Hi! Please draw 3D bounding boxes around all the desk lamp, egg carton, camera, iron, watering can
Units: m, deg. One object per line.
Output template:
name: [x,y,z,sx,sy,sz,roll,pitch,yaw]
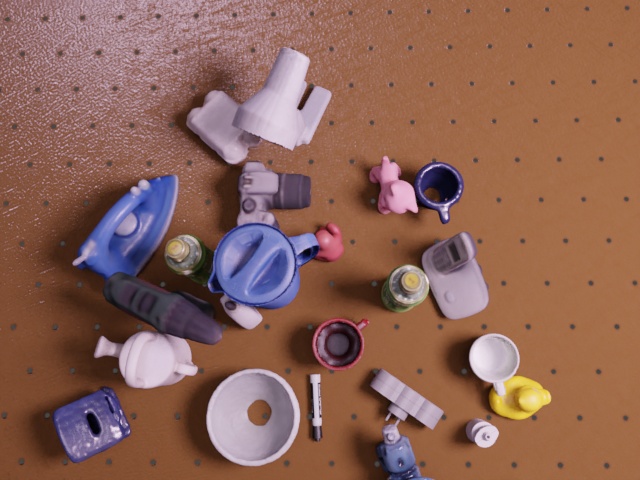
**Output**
desk lamp: [-0.068,-0.252,1.079,0.118,0.213,0.203,23,81,6]
egg carton: [-0.189,-0.228,1.152,0.150,0.069,0.107,41,83,9]
camera: [-0.087,-0.081,1.104,0.136,0.101,0.143,1,79,2]
iron: [-0.366,-0.038,1.084,0.118,0.141,0.258,32,82,8]
watering can: [-0.307,0.211,1.008,0.173,0.194,0.101,-8,79,1]

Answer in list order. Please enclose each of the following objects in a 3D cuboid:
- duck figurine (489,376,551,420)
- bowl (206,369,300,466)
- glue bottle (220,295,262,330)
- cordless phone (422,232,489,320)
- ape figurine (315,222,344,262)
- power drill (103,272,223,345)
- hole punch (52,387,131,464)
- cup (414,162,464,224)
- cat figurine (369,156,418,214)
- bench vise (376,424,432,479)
duck figurine: [0.361,0.285,1.026,0.104,0.086,0.077,-7,79,1]
bowl: [-0.117,0.319,1.042,0.167,0.075,0.167,0,79,2]
glue bottle: [-0.149,0.122,1.030,0.037,0.173,0.078,-43,80,-6]
cordless phone: [0.252,0.062,1.022,0.094,0.185,0.147,-23,79,-2]
ape figurine: [0.010,0.004,1.089,0.078,0.092,0.076,-31,79,-4]
power drill: [-0.257,0.128,1.015,0.229,0.208,0.076,22,81,6]
hole punch: [-0.413,0.333,1.040,0.101,0.091,0.108,-29,79,-3]
cup: [0.224,-0.081,1.097,0.091,0.095,0.118,-10,79,0]
cat figurine: [0.141,-0.100,1.091,0.067,0.118,0.128,-17,79,-1]
bench vise: [0.141,0.421,0.939,0.121,0.220,0.207,-37,80,-5]
